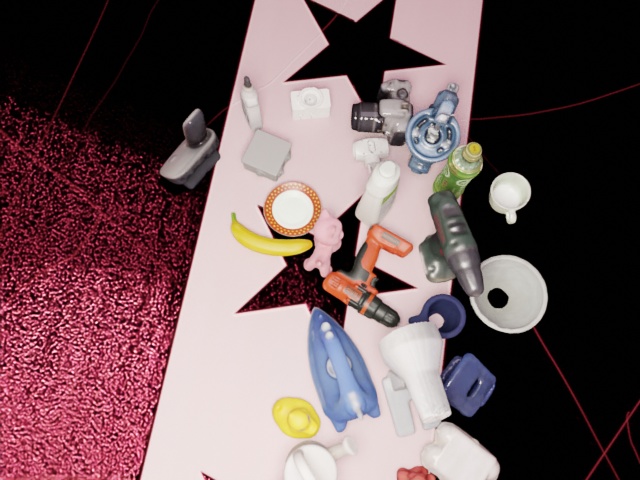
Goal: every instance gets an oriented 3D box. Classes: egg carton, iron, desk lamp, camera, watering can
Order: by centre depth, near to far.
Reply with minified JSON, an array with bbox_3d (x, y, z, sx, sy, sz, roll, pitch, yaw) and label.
[{"bbox_3d":[-0.012,0.426,1.067,0.101,0.194,0.173,35,76,7],"label":"watering can"},{"bbox_3d":[0.188,0.272,1.108,0.118,0.213,0.203,-14,75,-6],"label":"desk lamp"},{"bbox_3d":[0.279,0.442,1.140,0.150,0.069,0.107,36,76,7],"label":"egg carton"},{"bbox_3d":[0.035,0.246,1.146,0.119,0.141,0.258,-20,76,-8],"label":"iron"},{"bbox_3d":[0.142,-0.302,1.323,0.137,0.101,0.143,2,74,-2],"label":"camera"}]

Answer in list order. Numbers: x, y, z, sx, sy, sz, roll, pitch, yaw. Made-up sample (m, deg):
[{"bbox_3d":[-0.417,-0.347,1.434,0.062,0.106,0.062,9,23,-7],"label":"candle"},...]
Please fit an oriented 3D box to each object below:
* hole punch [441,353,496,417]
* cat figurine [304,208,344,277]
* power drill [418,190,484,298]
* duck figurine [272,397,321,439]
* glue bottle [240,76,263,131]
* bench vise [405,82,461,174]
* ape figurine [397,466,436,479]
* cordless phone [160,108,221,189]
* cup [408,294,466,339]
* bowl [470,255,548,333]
[{"bbox_3d":[0.302,0.296,1.170,0.101,0.091,0.109,37,76,8],"label":"hole punch"},{"bbox_3d":[0.011,0.004,1.224,0.067,0.118,0.128,16,74,3],"label":"cat figurine"},{"bbox_3d":[0.268,0.023,1.183,0.075,0.208,0.229,-12,75,-5],"label":"power drill"},{"bbox_3d":[-0.047,0.356,1.141,0.104,0.086,0.077,30,75,6],"label":"duck figurine"},{"bbox_3d":[-0.155,-0.314,1.276,0.037,0.173,0.078,-19,76,-7],"label":"glue bottle"},{"bbox_3d":[0.253,-0.271,1.258,0.121,0.220,0.207,6,74,0],"label":"bench vise"},{"bbox_3d":[0.187,0.474,1.115,0.077,0.092,0.076,30,75,6],"label":"ape figurine"},{"bbox_3d":[-0.289,-0.202,1.233,0.094,0.185,0.148,32,76,7],"label":"cordless phone"},{"bbox_3d":[0.237,0.168,1.200,0.118,0.095,0.091,-9,75,-5],"label":"cup"},{"bbox_3d":[0.394,0.121,1.231,0.167,0.075,0.167,1,75,-2],"label":"bowl"}]
